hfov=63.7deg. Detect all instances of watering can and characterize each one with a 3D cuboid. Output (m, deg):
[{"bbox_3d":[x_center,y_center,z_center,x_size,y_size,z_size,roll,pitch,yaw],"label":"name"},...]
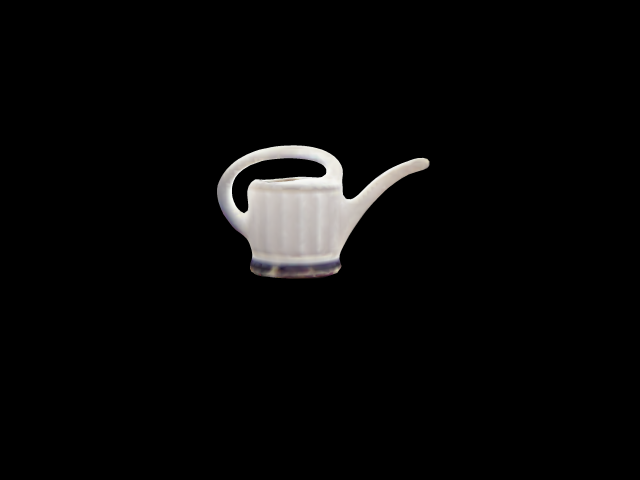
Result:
[{"bbox_3d":[0.003,-0.043,0.850,0.347,0.222,0.105,1,12,4],"label":"watering can"}]
